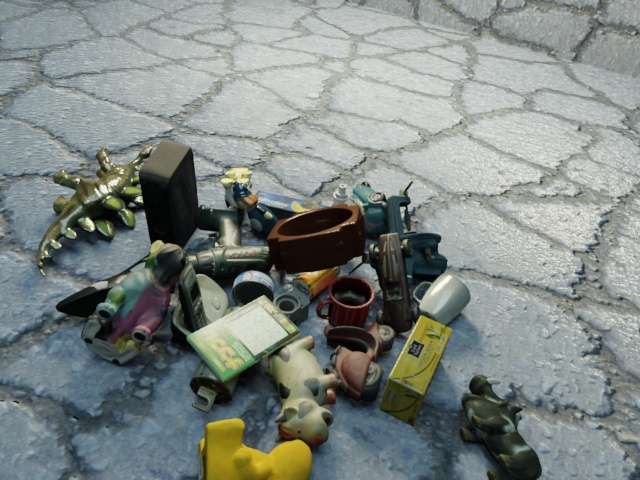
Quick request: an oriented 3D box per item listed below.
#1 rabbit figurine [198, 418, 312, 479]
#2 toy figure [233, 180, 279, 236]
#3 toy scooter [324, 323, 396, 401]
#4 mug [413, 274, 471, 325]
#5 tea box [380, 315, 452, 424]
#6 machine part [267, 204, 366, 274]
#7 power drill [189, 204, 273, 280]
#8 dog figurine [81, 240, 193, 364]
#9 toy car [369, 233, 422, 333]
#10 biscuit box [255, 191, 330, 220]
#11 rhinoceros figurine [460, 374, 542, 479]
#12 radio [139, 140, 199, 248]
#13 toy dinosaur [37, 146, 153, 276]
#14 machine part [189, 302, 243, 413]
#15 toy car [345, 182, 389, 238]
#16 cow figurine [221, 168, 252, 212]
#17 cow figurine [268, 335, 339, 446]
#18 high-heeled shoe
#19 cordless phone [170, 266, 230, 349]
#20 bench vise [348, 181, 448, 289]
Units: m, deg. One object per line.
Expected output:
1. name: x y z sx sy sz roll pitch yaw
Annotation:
1. rabbit figurine: -0.088 0.344 0.795 0.173 0.121 0.162 4 41 -25
2. toy figure: -0.154 -0.073 1.265 0.154 0.064 0.058 47 32 -17
3. toy scooter: 0.060 0.213 1.002 0.135 0.075 0.184 16 37 10
4. mug: 0.243 0.129 1.128 0.110 0.080 0.107 26 51 30
5. tea box: 0.176 0.232 0.978 0.068 0.098 0.170 22 41 16
6. machine part: -0.002 -0.004 1.178 0.202 0.087 0.201 -9 19 10
7. power drill: -0.226 0.006 1.183 0.232 0.085 0.207 2 32 -23
8. dog figurine: -0.326 0.101 0.998 0.108 0.191 0.219 37 40 -12
9. toy car: 0.150 0.088 1.086 0.089 0.202 0.053 -7 -1 24
10. biscuit box: -0.070 -0.063 1.322 0.203 0.062 0.059 13 38 7
11. rhinoceros figurine: 0.304 0.316 0.915 0.112 0.073 0.190 -7 42 -15
12. radio: -0.329 -0.090 1.189 0.073 0.229 0.131 12 44 8
13. toy dinosaur: -0.526 -0.092 1.261 0.199 0.105 0.471 21 46 12
14. machine part: -0.168 0.205 0.975 0.079 0.079 0.243 11 39 5
15. toy car: 0.109 -0.071 1.330 0.103 0.109 0.162 -27 39 -11
16. cow figurine: -0.206 -0.128 1.370 0.068 0.098 0.167 -1 22 -1
17. cow figurine: -0.036 0.262 0.921 0.127 0.085 0.195 -13 40 -19
18. high-heeled shoe: -0.405 0.075 1.095 0.249 0.086 0.145 -7 40 -24
19. cordless phone: -0.232 0.101 1.008 0.089 0.184 0.147 8 40 8
20. bench vise: 0.182 -0.004 1.212 0.224 0.129 0.240 2 72 -18
